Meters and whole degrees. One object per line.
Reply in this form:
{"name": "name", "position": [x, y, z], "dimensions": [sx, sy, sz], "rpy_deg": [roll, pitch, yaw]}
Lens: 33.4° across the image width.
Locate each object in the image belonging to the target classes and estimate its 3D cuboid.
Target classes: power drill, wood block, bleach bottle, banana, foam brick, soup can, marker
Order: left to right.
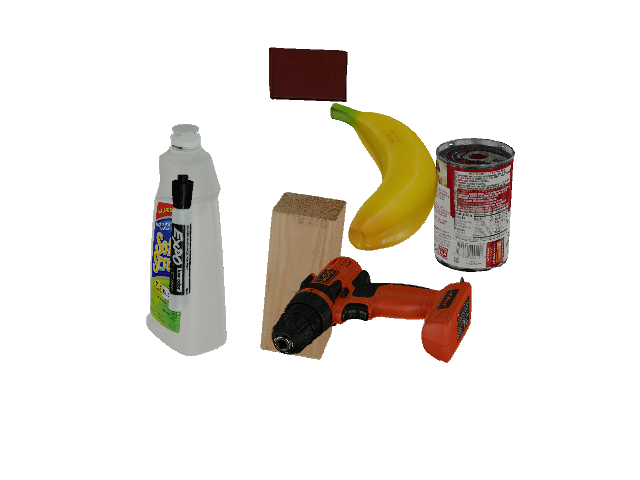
{"name": "marker", "position": [-0.122, 0.002, 0.930], "dimensions": [0.020, 0.121, 0.020], "rpy_deg": [3, 15, -1]}
{"name": "bleach bottle", "position": [-0.147, -0.005, 1.156], "dimensions": [0.067, 0.251, 0.103], "rpy_deg": [-17, 31, -34]}
{"name": "wood block", "position": [-0.025, 0.048, 1.486], "dimensions": [0.090, 0.206, 0.090], "rpy_deg": [9, 22, 7]}
{"name": "foam brick", "position": [-0.013, -0.169, 1.089], "dimensions": [0.078, 0.051, 0.053], "rpy_deg": [1, 11, -5]}
{"name": "power drill", "position": [0.058, 0.080, 1.151], "dimensions": [0.188, 0.057, 0.184], "rpy_deg": [10, 29, 21]}
{"name": "banana", "position": [0.046, -0.042, 0.723], "dimensions": [0.069, 0.037, 0.198], "rpy_deg": [-1, 29, -3]}
{"name": "soup can", "position": [0.135, -0.031, 0.943], "dimensions": [0.068, 0.102, 0.068], "rpy_deg": [-2, 25, 1]}
